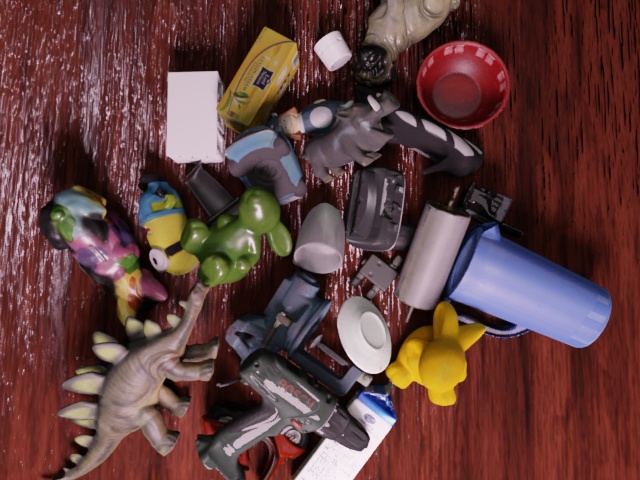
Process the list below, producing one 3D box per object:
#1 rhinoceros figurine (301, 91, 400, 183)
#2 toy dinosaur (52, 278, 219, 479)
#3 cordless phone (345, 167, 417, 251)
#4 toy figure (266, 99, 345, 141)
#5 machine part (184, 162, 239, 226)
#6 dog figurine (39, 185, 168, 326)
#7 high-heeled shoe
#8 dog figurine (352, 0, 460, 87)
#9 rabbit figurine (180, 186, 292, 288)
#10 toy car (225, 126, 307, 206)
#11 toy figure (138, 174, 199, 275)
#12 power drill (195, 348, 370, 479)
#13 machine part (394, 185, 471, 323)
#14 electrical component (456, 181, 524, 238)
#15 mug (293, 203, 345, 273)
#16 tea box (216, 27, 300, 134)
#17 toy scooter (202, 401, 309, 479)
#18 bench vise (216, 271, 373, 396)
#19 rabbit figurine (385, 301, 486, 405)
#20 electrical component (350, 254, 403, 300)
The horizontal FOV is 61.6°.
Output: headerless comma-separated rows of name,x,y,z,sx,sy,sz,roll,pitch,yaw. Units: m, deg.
rhinoceros figurine,0.055,-0.175,0.903,0.190,0.073,0.112,-30,92,33
toy dinosaur,-0.307,0.252,0.871,0.198,0.105,0.471,28,104,-10
cordless phone,0.141,-0.047,0.932,0.184,0.089,0.146,10,84,-8
toy figure,-0.025,-0.212,0.958,0.155,0.057,0.064,-10,67,3
machine part,-0.191,-0.071,0.959,0.084,0.039,0.139,-37,85,3
dog figurine,-0.347,0.034,0.889,0.108,0.191,0.219,-39,68,-8
high-heeled shoe,0.177,-0.203,0.950,0.145,0.086,0.249,-24,67,-28
dog figurine,0.153,-0.360,0.957,0.172,0.121,0.190,8,98,6
rabbit figurine,-0.116,-0.009,0.882,0.170,0.159,0.121,-49,52,23
toy car,-0.087,-0.137,0.924,0.109,0.161,0.103,-23,44,15
toy figure,-0.265,-0.027,0.936,0.089,0.082,0.180,-15,80,0
power drill,-0.066,0.291,0.810,0.207,0.086,0.232,-40,100,7
machine part,0.183,0.025,0.881,0.079,0.079,0.243,17,106,4
electrical component,0.296,-0.050,0.917,0.119,0.075,0.047,25,86,9
mug,-0.002,-0.003,0.921,0.081,0.109,0.107,30,50,-22
tea box,-0.106,-0.271,0.948,0.068,0.098,0.169,30,84,4
toy scooter,-0.117,0.351,0.891,0.184,0.075,0.135,15,86,-1
bench vise,-0.031,0.181,0.886,0.241,0.129,0.223,34,89,10
rabbit figurine,0.194,0.188,0.847,0.122,0.173,0.162,34,90,9
electrical component,0.100,0.056,0.940,0.063,0.021,0.094,40,87,7
